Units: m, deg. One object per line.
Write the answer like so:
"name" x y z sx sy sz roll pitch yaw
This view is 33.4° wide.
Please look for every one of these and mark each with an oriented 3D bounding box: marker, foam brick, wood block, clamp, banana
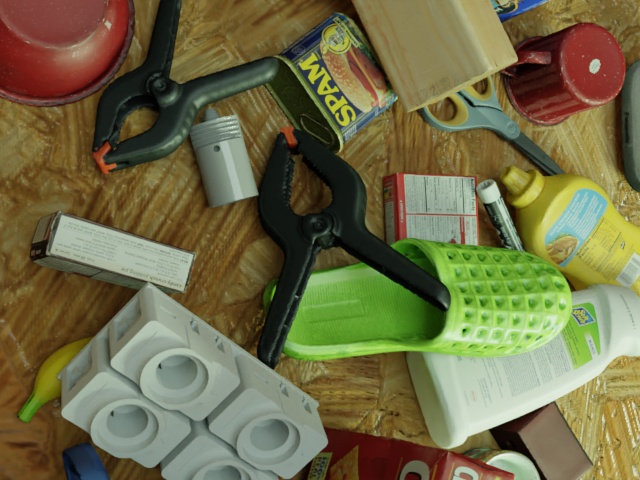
"marker" 0.179 -0.003 1.016 0.020 0.020 0.121 -39 115 -22
"foam brick" 0.208 0.195 1.007 0.051 0.053 0.078 -36 99 -23
"wood block" 0.082 -0.228 0.942 0.090 0.090 0.206 -27 92 -60
"clamp" -0.006 0.001 0.902 0.164 0.036 0.210 -25 67 -3
"banana" -0.144 0.110 0.868 0.197 0.037 0.070 3 108 -22
"clamp" -0.132 -0.130 0.885 0.171 0.039 0.120 -41 70 -15

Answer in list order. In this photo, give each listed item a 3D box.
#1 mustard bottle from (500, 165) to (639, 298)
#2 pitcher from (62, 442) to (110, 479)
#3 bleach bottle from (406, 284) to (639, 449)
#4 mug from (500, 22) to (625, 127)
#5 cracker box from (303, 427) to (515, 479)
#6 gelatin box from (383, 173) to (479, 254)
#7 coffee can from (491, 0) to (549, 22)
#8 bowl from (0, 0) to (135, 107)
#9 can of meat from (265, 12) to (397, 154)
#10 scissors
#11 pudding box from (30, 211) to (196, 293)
"mustard bottle" 0.248 -0.008 1.040 0.191 0.058 0.096 38 86 -17
"pitcher" -0.135 0.239 0.744 0.149 0.243 0.145 30 76 -12
"bleach bottle" 0.211 0.106 0.985 0.250 0.068 0.102 -15 82 -15
"mug" 0.230 -0.165 1.033 0.117 0.082 0.093 11 81 -23
"cracker box" 0.045 0.240 0.840 0.072 0.214 0.164 23 76 -21
"gelatin box" 0.104 -0.024 0.993 0.089 0.030 0.073 1 84 -25
"coffee can" 0.181 -0.263 0.988 0.102 0.140 0.103 2 84 -24
"bowl" -0.220 -0.190 0.849 0.161 0.055 0.162 2 84 -25
"can of meat" 0.010 -0.139 0.947 0.083 0.058 0.102 -41 102 -25
"scissors" 0.166 -0.101 1.035 0.096 0.016 0.201 -41 102 -20
"pudding box" -0.163 0.012 0.836 0.113 0.090 0.039 16 80 -22
